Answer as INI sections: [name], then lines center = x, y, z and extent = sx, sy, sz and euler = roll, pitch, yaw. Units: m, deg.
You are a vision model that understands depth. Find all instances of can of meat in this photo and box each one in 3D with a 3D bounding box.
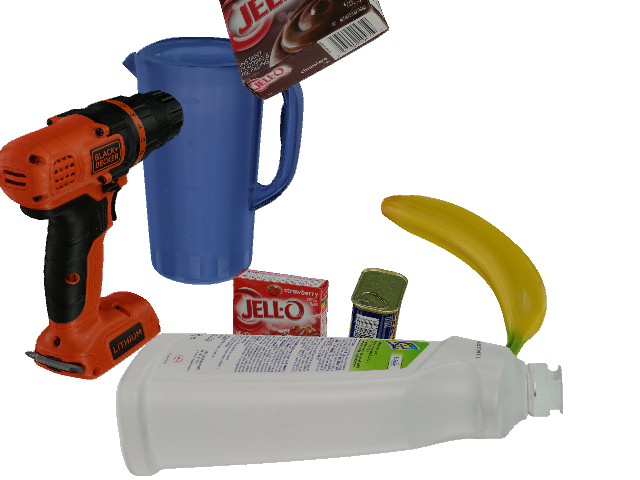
[can of meat]
center = 0.066, 0.094, 1.275
extent = 0.057, 0.084, 0.102
euler = 12, 26, 8

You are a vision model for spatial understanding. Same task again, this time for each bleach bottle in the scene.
[bleach bottle]
center = 0.015, 0.093, 0.631
extent = 0.251, 0.068, 0.102
euler = -2, 17, 10

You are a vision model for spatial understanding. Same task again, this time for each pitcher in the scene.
[pitcher]
center = -0.112, -0.081, 1.096
extent = 0.144, 0.243, 0.149
euler = -11, 26, -29

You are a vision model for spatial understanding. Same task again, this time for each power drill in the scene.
[power drill]
center = -0.157, -0.008, 0.779
extent = 0.057, 0.188, 0.184
euler = 11, 24, 25

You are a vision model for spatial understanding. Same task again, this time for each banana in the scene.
[banana]
center = 0.121, 0.014, 0.841
extent = 0.069, 0.037, 0.198
euler = -16, 43, -20

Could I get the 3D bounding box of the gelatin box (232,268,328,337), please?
[gelatin box]
center = -0.039, 0.070, 1.003
extent = 0.089, 0.073, 0.030
euler = 7, 17, 16

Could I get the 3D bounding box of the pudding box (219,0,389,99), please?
[pudding box]
center = -0.015, -0.169, 0.787
extent = 0.114, 0.090, 0.039
euler = -25, -28, 17
